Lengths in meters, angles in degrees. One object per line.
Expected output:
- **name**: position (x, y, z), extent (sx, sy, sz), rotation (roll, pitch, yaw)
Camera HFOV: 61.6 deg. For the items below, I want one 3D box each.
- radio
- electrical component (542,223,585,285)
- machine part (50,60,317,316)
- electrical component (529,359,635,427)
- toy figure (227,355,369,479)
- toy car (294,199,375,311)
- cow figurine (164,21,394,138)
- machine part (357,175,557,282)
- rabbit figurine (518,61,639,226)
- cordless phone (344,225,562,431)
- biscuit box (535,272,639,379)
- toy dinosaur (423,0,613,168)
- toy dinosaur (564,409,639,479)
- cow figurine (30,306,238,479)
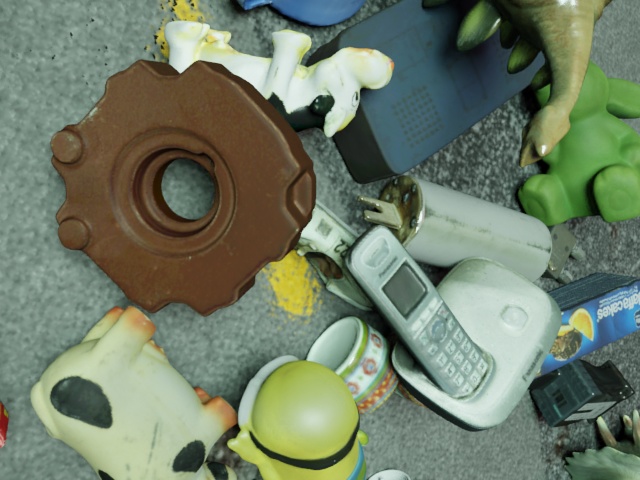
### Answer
- **radio**: position (0.105, -0.164, 0.508), extent (0.229, 0.073, 0.131), rotation (-36, 105, -23)
- **electrical component**: position (0.268, 0.008, 0.620), extent (0.094, 0.021, 0.063), rotation (38, 75, -22)
- **machine part**: position (-0.093, -0.035, 0.372), extent (0.179, 0.056, 0.179), rotation (1, 102, 5)
- **electrical component**: position (0.276, 0.168, 0.594), extent (0.119, 0.048, 0.074), rotation (9, 131, -30)
- **toy figure**: position (-0.003, 0.163, 0.427), extent (0.082, 0.089, 0.179), rotation (-69, 150, -49)
- **toy car**: position (-0.001, -0.001, 0.456), extent (0.201, 0.074, 0.056), rotation (39, 74, -22)
- **cow figurine**: position (-0.032, -0.110, 0.411), extent (0.167, 0.068, 0.098), rotation (9, 106, 6)
- **machine part**: position (0.141, -0.006, 0.527), extent (0.243, 0.079, 0.079), rotation (13, 86, -26)
- **rabbit figurine**: position (0.292, -0.119, 0.574), extent (0.159, 0.121, 0.170), rotation (-30, 107, -30)
- **cordless phone**: position (0.102, 0.045, 0.439), extent (0.146, 0.089, 0.184), rotation (-45, 108, -27)
- **biscuit box**: position (0.282, 0.091, 0.607), extent (0.203, 0.063, 0.059), rotation (-15, 99, -25)
- **toy dinosaur**: position (0.151, -0.271, 0.386), extent (0.105, 0.198, 0.471), rotation (11, 78, -19)
- **toy dinosaur**: position (0.281, 0.357, 0.589), extent (0.405, 0.131, 0.192), rotation (-33, 93, -18)
- **cow figurine**: position (-0.127, 0.157, 0.393), extent (0.127, 0.086, 0.194), rotation (-44, 111, -25)
